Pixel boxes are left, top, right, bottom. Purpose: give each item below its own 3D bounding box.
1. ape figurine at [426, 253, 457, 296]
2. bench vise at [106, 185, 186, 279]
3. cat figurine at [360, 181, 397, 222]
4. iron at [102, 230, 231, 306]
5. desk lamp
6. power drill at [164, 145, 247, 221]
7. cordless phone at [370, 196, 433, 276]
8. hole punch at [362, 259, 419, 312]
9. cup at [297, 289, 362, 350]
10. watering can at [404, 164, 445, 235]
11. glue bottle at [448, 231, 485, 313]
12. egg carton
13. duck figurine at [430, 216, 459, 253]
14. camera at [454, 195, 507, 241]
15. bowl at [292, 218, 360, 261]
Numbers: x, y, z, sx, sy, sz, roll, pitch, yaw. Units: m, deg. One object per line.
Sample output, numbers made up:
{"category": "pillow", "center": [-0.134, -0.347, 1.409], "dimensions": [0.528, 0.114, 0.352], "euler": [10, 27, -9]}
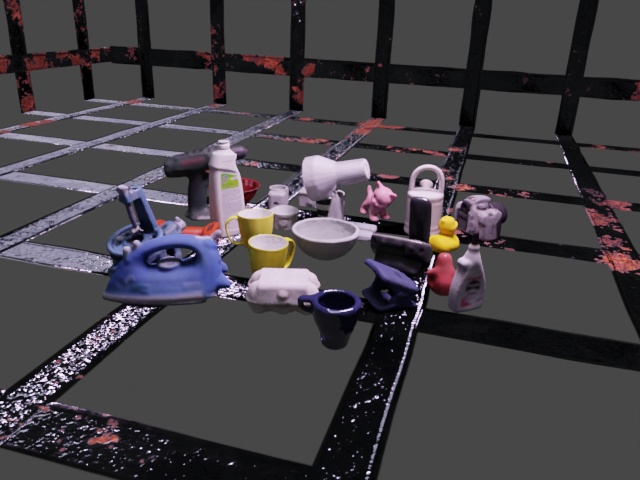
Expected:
{"category": "ape figurine", "center": [0.272, 0.071, 1.253], "dimensions": [0.077, 0.092, 0.076], "euler": [9, 23, 17]}
{"category": "bench vise", "center": [-0.390, -0.030, 1.264], "dimensions": [0.121, 0.220, 0.207], "euler": [7, 23, 12]}
{"category": "cat figurine", "center": [0.171, -0.121, 1.681], "dimensions": [0.067, 0.118, 0.127], "euler": [-8, 24, -23]}
{"category": "iron", "center": [-0.317, 0.050, 1.177], "dimensions": [0.259, 0.141, 0.118], "euler": [-3, 23, -14]}
{"category": "desk lamp", "center": [0.053, -0.119, 1.538], "dimensions": [0.203, 0.214, 0.118], "euler": [8, 23, 13]}
{"category": "power drill", "center": [-0.320, -0.165, 1.619], "dimensions": [0.230, 0.208, 0.075], "euler": [-2, 23, -11]}
{"category": "cordless phone", "center": [0.196, -0.022, 1.351], "dimensions": [0.147, 0.185, 0.094], "euler": [10, 23, 17]}
{"category": "hole punch", "center": [0.147, 0.087, 1.200], "dimensions": [0.101, 0.091, 0.108], "euler": [-6, 23, -20]}
{"category": "cup", "center": [0.015, 0.147, 1.035], "dimensions": [0.117, 0.095, 0.092], "euler": [7, 23, 13]}
{"category": "watering can", "center": [0.287, -0.115, 1.578], "dimensions": [0.101, 0.194, 0.172], "euler": [-2, 22, -11]}
{"category": "glue bottle", "center": [0.306, 0.063, 1.168], "dimensions": [0.078, 0.173, 0.037], "euler": [-9, 25, -26]}
{"category": "egg carton", "center": [-0.074, 0.105, 1.163], "dimensions": [0.150, 0.069, 0.107], "euler": [1, 22, -2]}
{"category": "duck figurine", "center": [0.323, -0.019, 1.487], "dimensions": [0.105, 0.086, 0.077], "euler": [-19, 30, -42]}
{"category": "camera", "center": [0.470, -0.072, 1.614], "dimensions": [0.137, 0.101, 0.142], "euler": [-8, 24, -24]}
{"category": "bowl", "center": [0.013, 0.005, 1.412], "dimensions": [0.167, 0.075, 0.167], "euler": [2, 22, -1]}
